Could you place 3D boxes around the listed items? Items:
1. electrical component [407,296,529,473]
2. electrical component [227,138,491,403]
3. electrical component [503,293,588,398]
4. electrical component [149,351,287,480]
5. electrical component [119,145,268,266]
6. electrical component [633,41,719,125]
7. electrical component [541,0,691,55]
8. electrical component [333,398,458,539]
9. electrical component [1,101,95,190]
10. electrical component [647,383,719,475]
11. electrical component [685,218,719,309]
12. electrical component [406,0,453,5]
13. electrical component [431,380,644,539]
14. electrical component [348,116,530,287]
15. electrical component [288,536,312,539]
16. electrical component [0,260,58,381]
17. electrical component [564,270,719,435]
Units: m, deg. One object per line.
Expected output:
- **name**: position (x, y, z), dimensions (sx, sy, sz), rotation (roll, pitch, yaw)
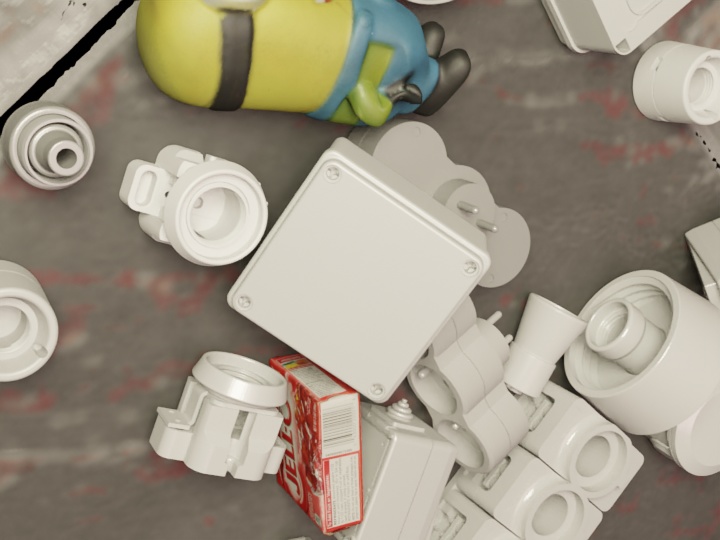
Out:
- **electrical component**: position (0.072, 0.056, 0.697), dimensions (0.074, 0.052, 0.138), rotation (-38, 112, -29)
- **electrical component**: position (0.000, 0.000, 0.608), dimensions (0.109, 0.056, 0.108), rotation (34, 108, -6)
- **electrical component**: position (0.121, 0.054, 0.737), dimensions (0.044, 0.044, 0.065), rotation (25, 97, -32)
- **electrical component**: position (-0.076, 0.083, 0.629), dimensions (0.078, 0.058, 0.057), rotation (15, 100, -30)
- **electrical component**: position (-0.085, -0.034, 0.589), dimensions (0.078, 0.057, 0.058), rotation (15, 97, -31)
- **electrical component**: position (0.223, -0.127, 0.734), dimensions (0.055, 0.047, 0.055), rotation (-8, 108, -26)
- **electrical component**: position (0.169, -0.197, 0.678), dimensions (0.113, 0.057, 0.078), rotation (-41, 119, -12)
- **electrical component**: position (0.020, 0.129, 0.692), dimensions (0.061, 0.062, 0.096), rotation (17, 96, -31)
- **electrical component**: position (-0.155, -0.061, 0.541), dimensions (0.043, 0.062, 0.043), rotation (-8, 108, -26)
- **electrical component**: position (0.257, 0.111, 0.820), dimensions (0.080, 0.051, 0.080), rotation (-8, 108, -26)
- **electrical component**: position (0.275, 0.002, 0.782), dimensions (0.061, 0.096, 0.061), rotation (-23, 117, 10)
- **electrical component**: position (0.036, -0.204, 0.615), dimensions (0.099, 0.064, 0.099), rotation (-10, 121, -18)
- **electrical component**: position (0.120, 0.162, 0.755), dimensions (0.089, 0.062, 0.150), rotation (41, 83, -31)
- **electrical component**: position (0.057, -0.038, 0.655), dimensions (0.138, 0.074, 0.052), rotation (40, 84, -31)
- **electrical component**: position (-0.038, 0.206, 0.686), dimensions (0.048, 0.055, 0.066), rotation (-5, 107, -27)
- **electrical component**: position (-0.187, 0.027, 0.558), dimensions (0.055, 0.047, 0.055), rotation (-8, 108, -26)
- **electrical component**: position (0.189, 0.051, 0.736), dimensions (0.060, 0.108, 0.108), rotation (34, 87, -26)
